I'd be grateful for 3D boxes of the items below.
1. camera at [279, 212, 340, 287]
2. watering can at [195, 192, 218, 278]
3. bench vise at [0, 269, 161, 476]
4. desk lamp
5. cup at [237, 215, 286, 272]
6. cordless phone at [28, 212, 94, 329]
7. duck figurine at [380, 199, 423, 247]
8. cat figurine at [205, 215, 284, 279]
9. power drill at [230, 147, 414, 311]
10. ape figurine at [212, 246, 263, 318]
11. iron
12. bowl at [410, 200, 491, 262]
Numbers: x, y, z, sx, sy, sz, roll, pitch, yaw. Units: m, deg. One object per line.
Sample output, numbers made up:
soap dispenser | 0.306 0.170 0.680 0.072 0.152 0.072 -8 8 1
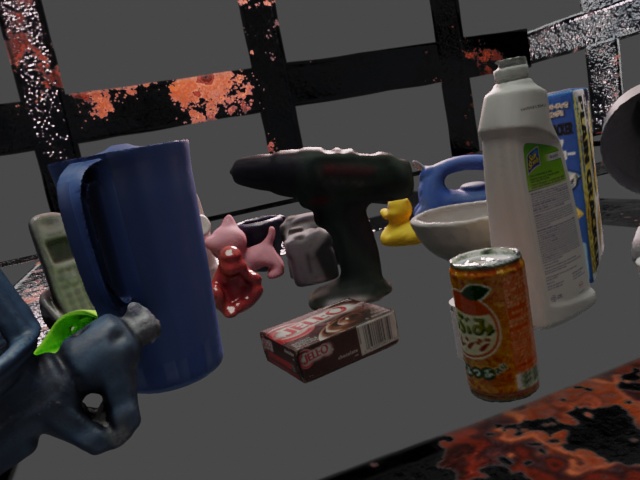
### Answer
camera | 0.009 0.003 0.928 0.137 0.101 0.143 -12 10 -5
watering can | -0.240 -0.013 1.015 0.172 0.194 0.101 -4 12 34
bench vise | -0.244 0.072 0.448 0.121 0.220 0.208 -2 13 43
desk lamp | 0.396 -0.082 0.653 0.117 0.213 0.204 -5 12 32
cup | -0.097 0.006 1.049 0.091 0.095 0.118 -3 12 38
cordless phone | -0.319 0.045 0.798 0.093 0.185 0.148 -5 11 32
duck figurine | 0.153 -0.037 1.045 0.104 0.086 0.078 -1 14 44
cat figurine | -0.131 0.013 0.974 0.128 0.118 0.067 -12 10 -8
power drill | 0.013 -0.021 0.741 0.229 0.208 0.075 -10 10 3
ape figurine | -0.122 0.054 0.804 0.078 0.092 0.076 -12 10 -9
iron | 0.300 -0.101 1.090 0.258 0.141 0.119 -9 10 9
bowl | 0.220 -0.009 0.843 0.167 0.075 0.167 -10 10 2
